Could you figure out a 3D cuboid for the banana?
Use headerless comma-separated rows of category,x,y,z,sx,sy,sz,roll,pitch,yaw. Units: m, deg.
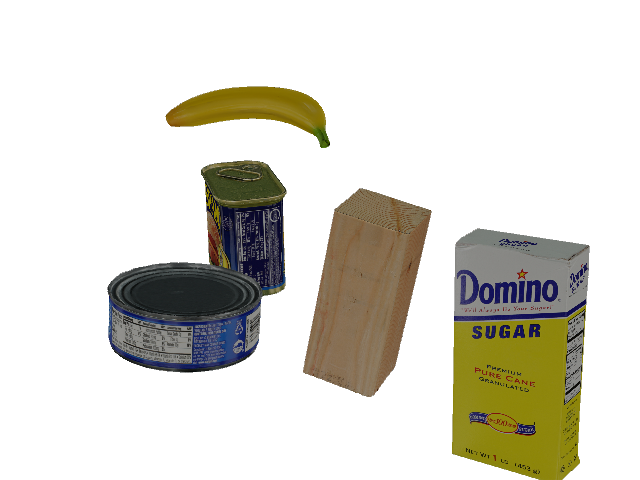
banana,-0.075,-0.147,1.205,0.198,0.037,0.069,8,42,17

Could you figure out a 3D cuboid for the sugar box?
sugar box,0.147,0.085,0.798,0.093,0.176,0.048,9,21,35

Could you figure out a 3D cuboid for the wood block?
wood block,0.052,0.059,1.214,0.090,0.206,0.090,19,25,16

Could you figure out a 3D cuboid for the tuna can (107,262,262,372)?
tuna can,-0.076,0.042,0.598,0.086,0.034,0.086,3,18,-1

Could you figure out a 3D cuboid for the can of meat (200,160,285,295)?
can of meat,-0.062,-0.010,0.871,0.057,0.084,0.102,-7,22,-13
